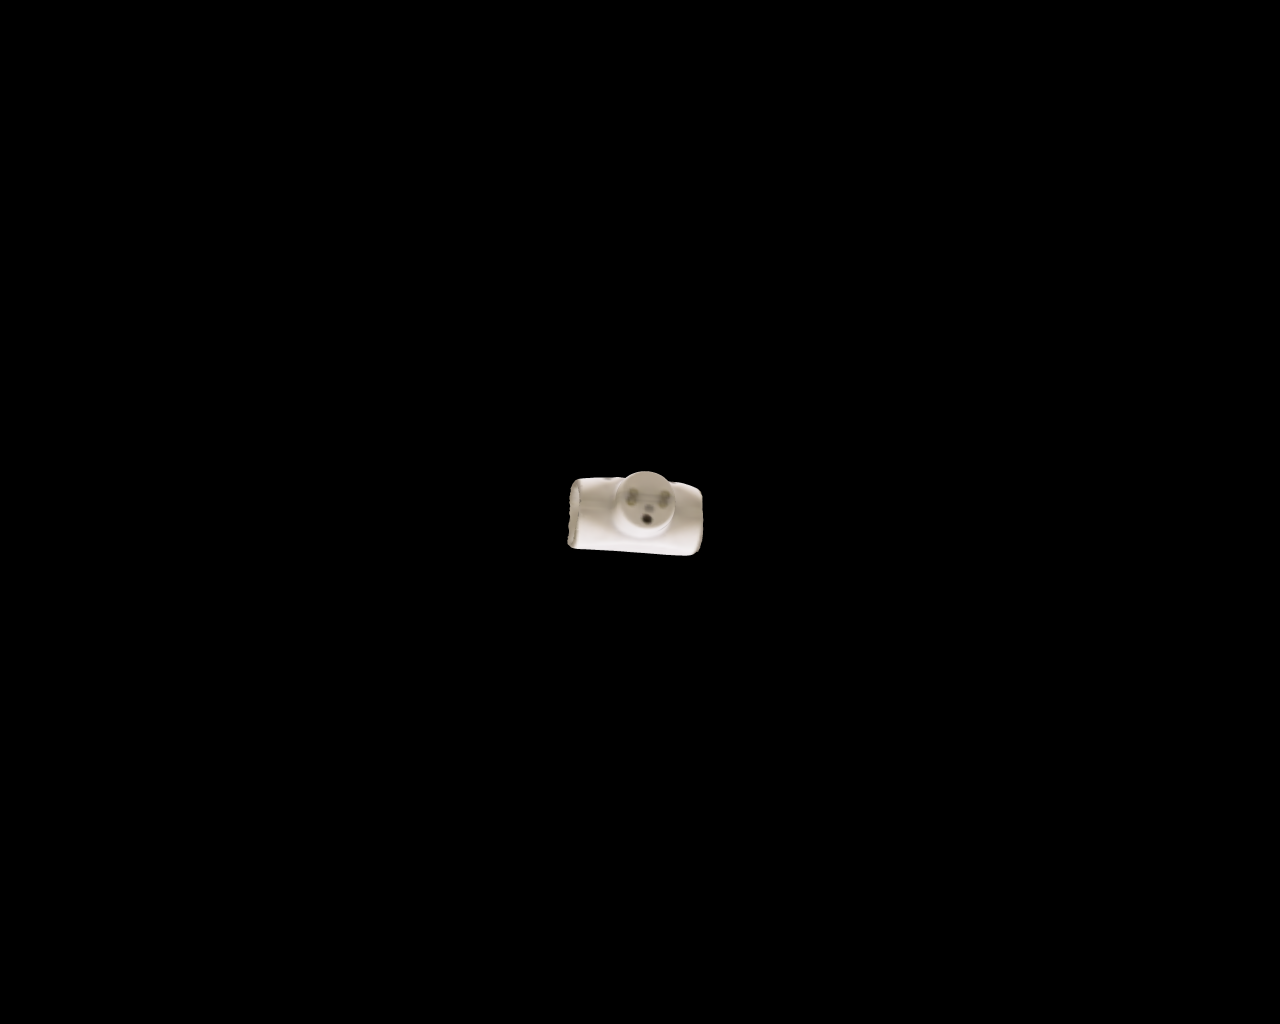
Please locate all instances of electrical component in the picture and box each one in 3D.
[{"bbox_3d":[0.001,-0.003,0.650,0.077,0.044,0.079,4,-19,-12],"label":"electrical component"}]
